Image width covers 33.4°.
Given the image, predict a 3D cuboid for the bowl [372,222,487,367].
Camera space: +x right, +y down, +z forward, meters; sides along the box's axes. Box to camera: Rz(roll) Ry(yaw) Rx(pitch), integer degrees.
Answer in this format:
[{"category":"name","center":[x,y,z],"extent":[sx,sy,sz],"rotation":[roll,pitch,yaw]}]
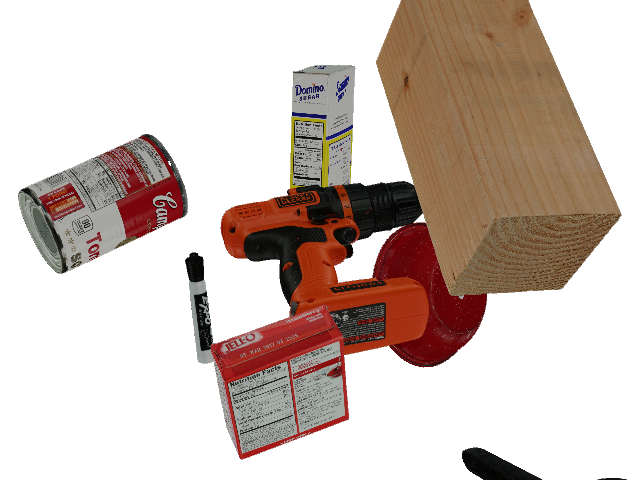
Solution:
[{"category":"bowl","center":[0.132,0.058,1.167],"extent":[0.161,0.162,0.055],"rotation":[0,-5,-41]}]

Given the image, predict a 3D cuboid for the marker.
[{"category":"marker","center":[-0.125,0.070,1.111],"extent":[0.020,0.121,0.020],"rotation":[-4,20,1]}]

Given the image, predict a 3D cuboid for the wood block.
[{"category":"wood block","center":[0.113,-0.074,0.732],"extent":[0.090,0.206,0.091],"rotation":[-2,-33,-18]}]

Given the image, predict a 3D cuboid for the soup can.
[{"category":"soup can","center":[-0.156,-0.027,0.769],"extent":[0.102,0.068,0.069],"rotation":[-28,12,-25]}]

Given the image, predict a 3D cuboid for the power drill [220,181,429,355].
[{"category":"power drill","center":[0.023,0.015,0.881],"extent":[0.184,0.057,0.188],"rotation":[-12,32,-11]}]

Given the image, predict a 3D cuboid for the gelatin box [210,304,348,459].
[{"category":"gelatin box","center":[-0.023,0.084,0.633],"extent":[0.073,0.089,0.030],"rotation":[-19,49,-12]}]

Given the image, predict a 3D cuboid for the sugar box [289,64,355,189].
[{"category":"sugar box","center":[0.001,-0.088,1.089],"extent":[0.048,0.176,0.093],"rotation":[4,14,17]}]

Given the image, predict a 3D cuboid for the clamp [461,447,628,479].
[{"category":"clamp","center":[0.197,0.237,0.860],"extent":[0.210,0.036,0.164],"rotation":[1,35,24]}]
